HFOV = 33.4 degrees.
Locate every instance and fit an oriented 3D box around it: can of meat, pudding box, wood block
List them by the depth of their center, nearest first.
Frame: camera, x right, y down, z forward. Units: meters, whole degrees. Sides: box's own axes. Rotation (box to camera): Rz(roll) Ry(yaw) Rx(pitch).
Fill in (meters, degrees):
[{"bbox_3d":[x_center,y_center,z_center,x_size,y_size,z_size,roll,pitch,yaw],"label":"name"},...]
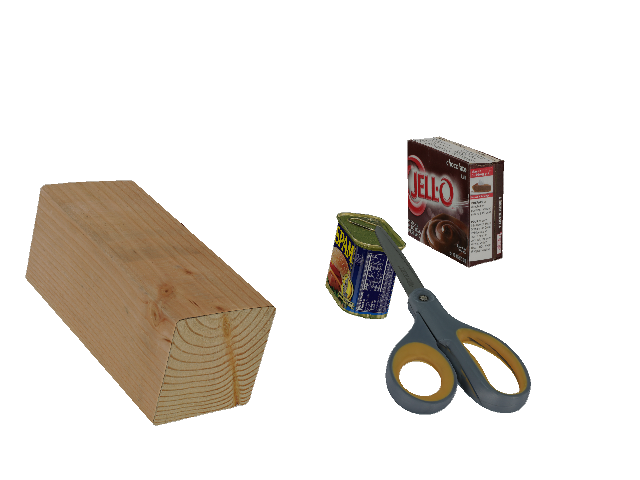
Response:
[{"bbox_3d":[-0.138,0.039,0.828,0.090,0.091,0.206,-6,32,-42],"label":"wood block"},{"bbox_3d":[0.115,-0.036,0.922,0.039,0.090,0.114,-10,19,-23],"label":"pudding box"},{"bbox_3d":[0.045,0.026,1.141,0.057,0.084,0.102,5,19,-17],"label":"can of meat"}]

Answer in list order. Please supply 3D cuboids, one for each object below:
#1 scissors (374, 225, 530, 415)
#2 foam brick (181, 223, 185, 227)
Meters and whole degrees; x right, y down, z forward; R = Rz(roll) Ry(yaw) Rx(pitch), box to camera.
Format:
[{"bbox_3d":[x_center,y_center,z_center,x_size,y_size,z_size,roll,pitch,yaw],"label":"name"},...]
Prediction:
[{"bbox_3d":[0.056,0.051,0.704,0.096,0.016,0.202,-16,38,-27],"label":"scissors"},{"bbox_3d":[-0.173,0.017,1.104,0.078,0.051,0.053,-6,22,-20],"label":"foam brick"}]
